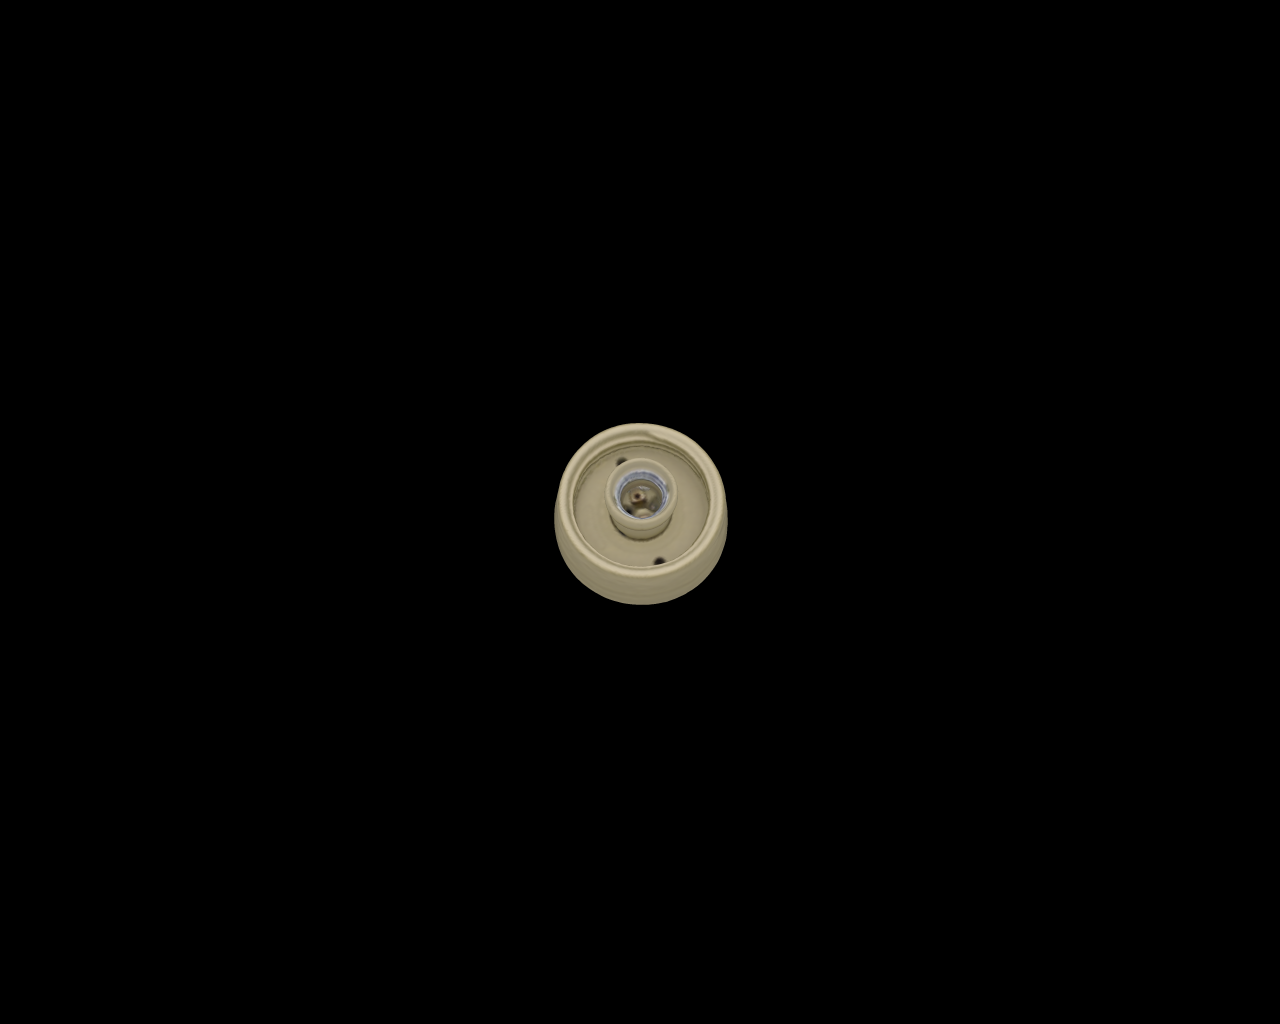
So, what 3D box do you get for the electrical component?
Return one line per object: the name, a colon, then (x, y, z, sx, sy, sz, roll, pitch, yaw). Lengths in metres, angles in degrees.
electrical component: (0.001, -0.003, 0.650, 0.108, 0.108, 0.060, 0, -20, 0)
